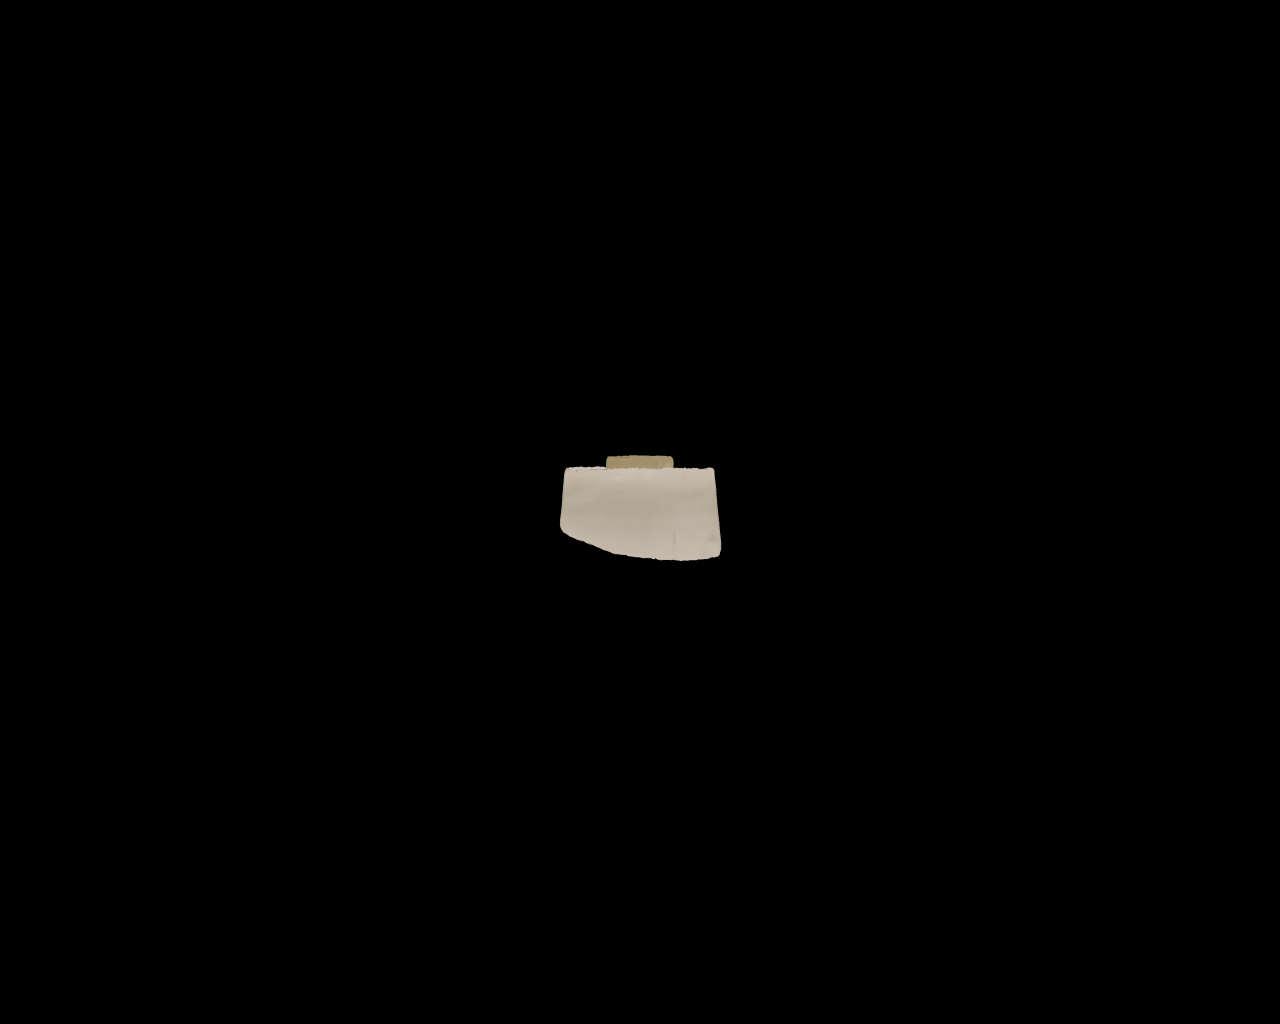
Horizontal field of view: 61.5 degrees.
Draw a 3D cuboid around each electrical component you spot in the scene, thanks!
[{"bbox_3d":[0.001,-0.003,0.650,0.099,0.064,0.099,0,3,0],"label":"electrical component"}]
